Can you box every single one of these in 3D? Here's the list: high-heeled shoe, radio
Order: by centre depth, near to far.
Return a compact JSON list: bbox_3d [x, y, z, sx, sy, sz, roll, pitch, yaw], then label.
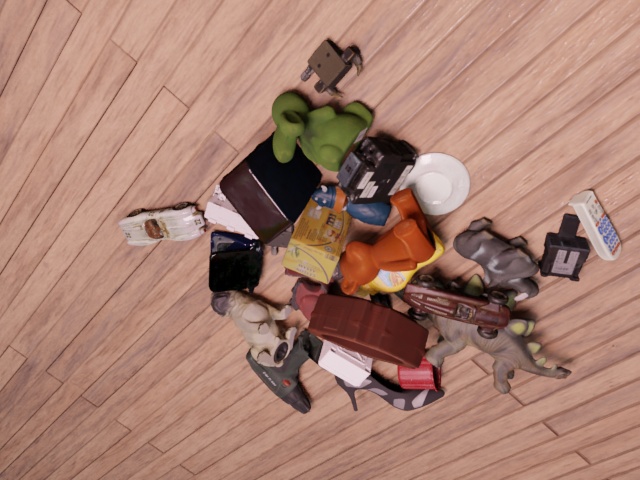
[{"bbox_3d":[-0.080,-0.104,0.950,0.073,0.230,0.131,-34,105,25],"label":"radio"},{"bbox_3d":[0.161,0.325,1.272,0.249,0.086,0.145,-10,94,4],"label":"high-heeled shoe"}]

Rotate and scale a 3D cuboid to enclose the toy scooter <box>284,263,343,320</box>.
[{"bbox_3d":[-0.023,0.097,1.156,0.135,0.075,0.183,15,121,4],"label":"toy scooter"}]

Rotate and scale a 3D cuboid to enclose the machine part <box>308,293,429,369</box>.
[{"bbox_3d":[0.095,0.177,1.060,0.201,0.087,0.201,33,160,-37],"label":"machine part"}]

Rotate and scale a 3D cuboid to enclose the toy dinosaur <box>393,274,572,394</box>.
[{"bbox_3d":[0.300,0.170,1.109,0.472,0.105,0.198,23,117,5],"label":"toy dinosaur"}]

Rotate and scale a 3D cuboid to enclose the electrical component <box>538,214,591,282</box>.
[{"bbox_3d":[0.459,0.015,0.998,0.075,0.048,0.119,10,125,6],"label":"electrical component"}]

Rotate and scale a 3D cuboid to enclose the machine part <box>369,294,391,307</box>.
[{"bbox_3d":[0.139,0.178,1.190,0.084,0.039,0.138,2,124,23],"label":"machine part"}]

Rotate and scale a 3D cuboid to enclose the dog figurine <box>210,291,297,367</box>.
[{"bbox_3d":[-0.162,0.194,1.225,0.191,0.121,0.172,18,115,35],"label":"dog figurine"}]

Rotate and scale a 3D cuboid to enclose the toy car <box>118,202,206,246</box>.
[{"bbox_3d":[-0.341,-0.032,1.165,0.202,0.056,0.073,-6,120,18],"label":"toy car"}]

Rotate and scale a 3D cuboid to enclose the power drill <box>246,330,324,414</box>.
[{"bbox_3d":[-0.052,0.314,1.306,0.232,0.086,0.207,44,129,-11],"label":"power drill"}]

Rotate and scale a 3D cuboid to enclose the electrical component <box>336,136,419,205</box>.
[{"bbox_3d":[0.096,-0.122,0.954,0.058,0.134,0.114,52,127,30],"label":"electrical component"}]

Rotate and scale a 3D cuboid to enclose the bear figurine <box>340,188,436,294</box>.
[{"bbox_3d":[0.105,0.010,0.982,0.196,0.120,0.131,-18,131,23],"label":"bear figurine"}]

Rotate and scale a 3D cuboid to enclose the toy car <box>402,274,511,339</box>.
[{"bbox_3d":[0.258,0.126,1.018,0.202,0.053,0.089,14,115,5],"label":"toy car"}]

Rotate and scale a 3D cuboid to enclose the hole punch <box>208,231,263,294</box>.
[{"bbox_3d":[-0.188,0.044,1.169,0.116,0.092,0.142,-2,122,-18],"label":"hole punch"}]

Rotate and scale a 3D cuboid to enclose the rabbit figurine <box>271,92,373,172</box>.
[{"bbox_3d":[-0.021,-0.190,0.944,0.170,0.159,0.121,34,135,10],"label":"rabbit figurine"}]

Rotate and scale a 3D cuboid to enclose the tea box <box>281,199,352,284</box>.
[{"bbox_3d":[-0.002,-0.003,1.029,0.098,0.170,0.068,22,124,1],"label":"tea box"}]

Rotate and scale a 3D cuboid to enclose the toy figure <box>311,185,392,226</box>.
[{"bbox_3d":[0.059,-0.070,1.036,0.154,0.058,0.064,20,105,1],"label":"toy figure"}]

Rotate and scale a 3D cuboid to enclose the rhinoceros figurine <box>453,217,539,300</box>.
[{"bbox_3d":[0.344,0.043,1.025,0.190,0.073,0.112,34,118,-7],"label":"rhinoceros figurine"}]

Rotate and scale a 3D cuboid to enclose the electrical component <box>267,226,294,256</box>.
[{"bbox_3d":[-0.082,-0.006,1.136,0.063,0.021,0.093,8,123,8],"label":"electrical component"}]

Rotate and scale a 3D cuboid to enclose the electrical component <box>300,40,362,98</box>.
[{"bbox_3d":[0.023,-0.292,0.918,0.078,0.045,0.102,50,122,15],"label":"electrical component"}]
